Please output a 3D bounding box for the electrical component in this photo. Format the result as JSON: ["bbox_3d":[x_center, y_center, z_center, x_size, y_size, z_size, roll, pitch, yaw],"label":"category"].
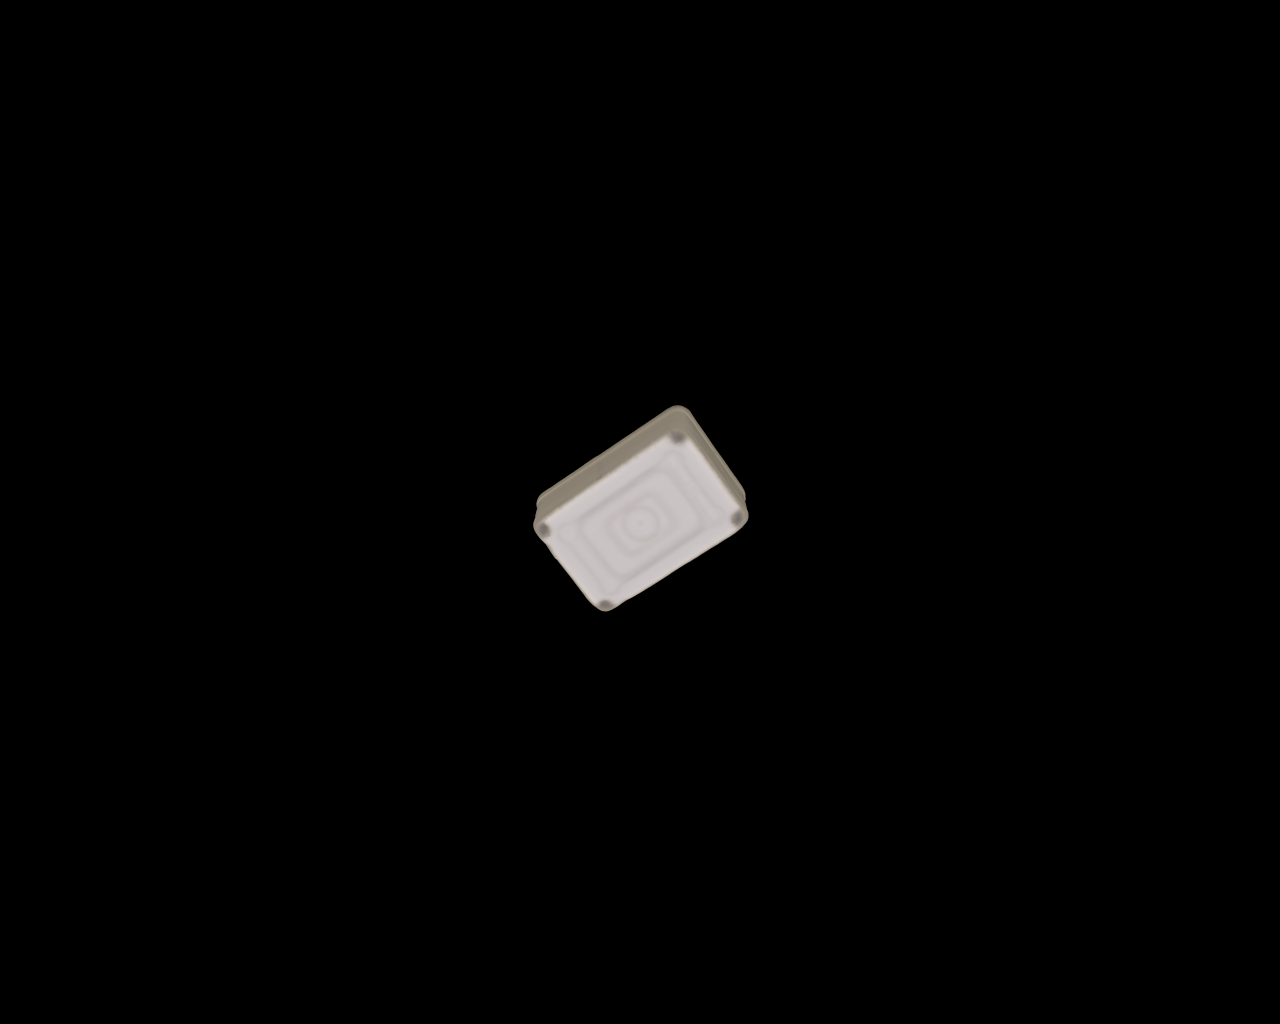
[{"bbox_3d":[0.001,-0.003,0.650,0.113,0.078,0.057,-33,16,11],"label":"electrical component"}]
